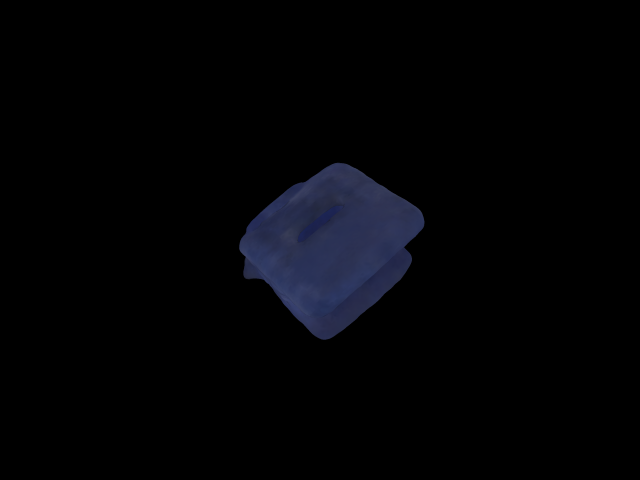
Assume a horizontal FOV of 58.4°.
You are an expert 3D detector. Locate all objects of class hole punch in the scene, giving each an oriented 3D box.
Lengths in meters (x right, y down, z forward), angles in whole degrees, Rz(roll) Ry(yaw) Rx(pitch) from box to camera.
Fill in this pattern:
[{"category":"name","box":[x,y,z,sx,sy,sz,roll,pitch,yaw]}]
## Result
[{"category":"hole punch","box":[0.004,0.001,0.400,0.109,0.091,0.101,-41,74,-14]}]
